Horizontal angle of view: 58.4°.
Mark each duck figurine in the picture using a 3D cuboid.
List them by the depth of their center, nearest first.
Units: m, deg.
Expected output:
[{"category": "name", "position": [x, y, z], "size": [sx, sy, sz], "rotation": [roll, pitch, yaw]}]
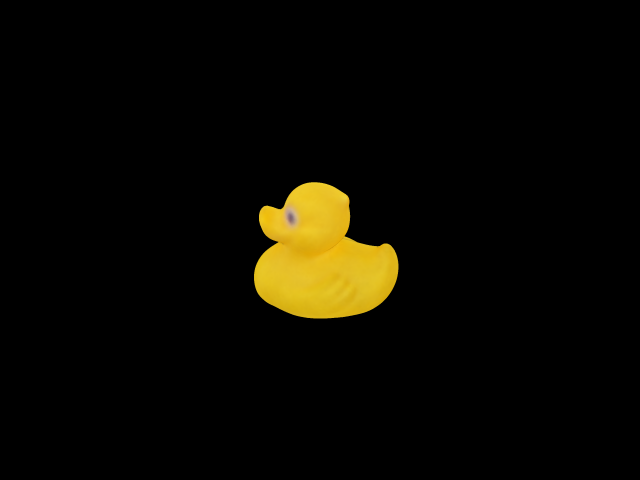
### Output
[{"category": "duck figurine", "position": [0.004, 0.001, 0.400], "size": [0.104, 0.086, 0.077], "rotation": [5, 36, 7]}]
